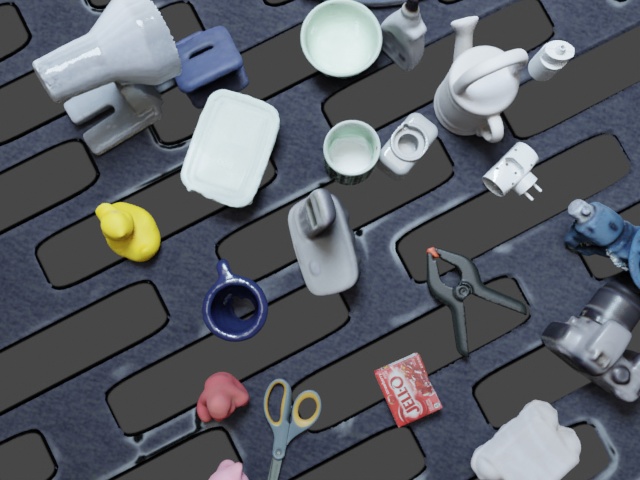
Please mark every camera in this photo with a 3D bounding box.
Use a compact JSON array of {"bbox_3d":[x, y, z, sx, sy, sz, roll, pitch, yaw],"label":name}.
[{"bbox_3d":[0.424,0.141,0.830,0.143,0.101,0.137,37,87,3],"label":"camera"}]

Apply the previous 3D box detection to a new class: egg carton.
[{"bbox_3d":[0.299,0.312,0.832,0.150,0.069,0.107,-41,87,-3],"label":"egg carton"}]

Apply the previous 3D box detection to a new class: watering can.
[{"bbox_3d":[0.224,-0.227,0.810,0.101,0.194,0.173,-39,87,-3],"label":"watering can"}]

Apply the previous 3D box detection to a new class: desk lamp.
[{"bbox_3d":[-0.286,-0.227,0.799,0.203,0.213,0.118,-34,86,-2],"label":"desk lamp"}]

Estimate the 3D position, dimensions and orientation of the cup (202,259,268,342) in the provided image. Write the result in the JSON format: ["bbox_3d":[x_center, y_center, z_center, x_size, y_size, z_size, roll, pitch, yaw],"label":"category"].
[{"bbox_3d":[-0.122,0.086,0.835,0.091,0.095,0.118,-18,86,-1],"label":"cup"}]

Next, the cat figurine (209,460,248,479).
[{"bbox_3d":[-0.144,0.364,0.803,0.128,0.117,0.067,-38,86,-3],"label":"cat figurine"}]

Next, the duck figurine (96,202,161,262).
[{"bbox_3d":[-0.289,-0.014,0.847,0.077,0.086,0.104,-43,87,-3],"label":"duck figurine"}]

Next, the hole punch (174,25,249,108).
[{"bbox_3d":[-0.175,-0.268,0.863,0.108,0.091,0.101,-27,86,-2],"label":"hole punch"}]

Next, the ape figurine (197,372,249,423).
[{"bbox_3d":[-0.143,0.233,0.825,0.078,0.092,0.076,-3,86,0],"label":"ape figurine"}]

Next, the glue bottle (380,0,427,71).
[{"bbox_3d":[0.124,-0.307,0.826,0.037,0.173,0.078,-42,87,-3],"label":"glue bottle"}]

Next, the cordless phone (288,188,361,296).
[{"bbox_3d":[0.007,0.003,0.797,0.094,0.185,0.147,-19,86,-1],"label":"cordless phone"}]

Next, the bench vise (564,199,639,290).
[{"bbox_3d":[0.444,0.014,0.780,0.207,0.219,0.121,12,86,1],"label":"bench vise"}]

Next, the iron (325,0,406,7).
[{"bbox_3d":[0.097,-0.434,0.852,0.258,0.141,0.119,2,86,0],"label":"iron"}]
